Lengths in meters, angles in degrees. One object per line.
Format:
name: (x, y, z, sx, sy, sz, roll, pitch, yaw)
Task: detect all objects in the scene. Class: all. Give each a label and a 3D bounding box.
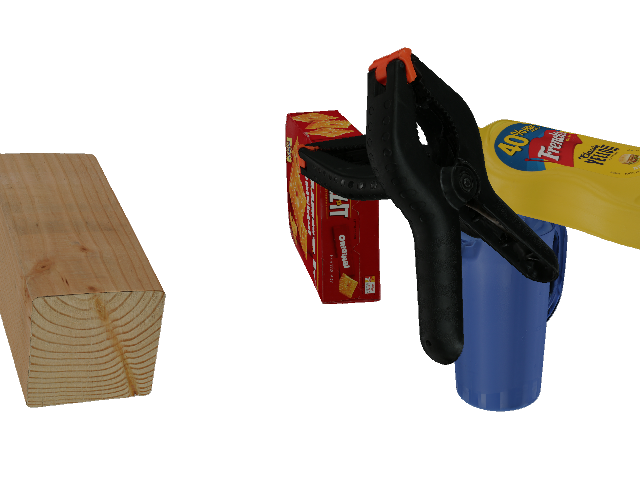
clamp: (0.082, -0.066, 0.948, 0.210, 0.036, 0.164, 12, 35, 27)
cracker box: (0.010, -0.043, 1.173, 0.072, 0.164, 0.214, -5, 18, -8)
pitcher: (0.233, 0.083, 1.343, 0.149, 0.243, 0.145, 1, 21, 12)
clamp: (0.066, -0.019, 0.596, 0.039, 0.171, 0.120, -22, 16, 44)
wood block: (-0.190, 0.020, 0.792, 0.090, 0.091, 0.206, -2, 31, -26)
mustard bottle: (0.170, -0.048, 0.776, 0.192, 0.058, 0.096, 18, 36, 31)
